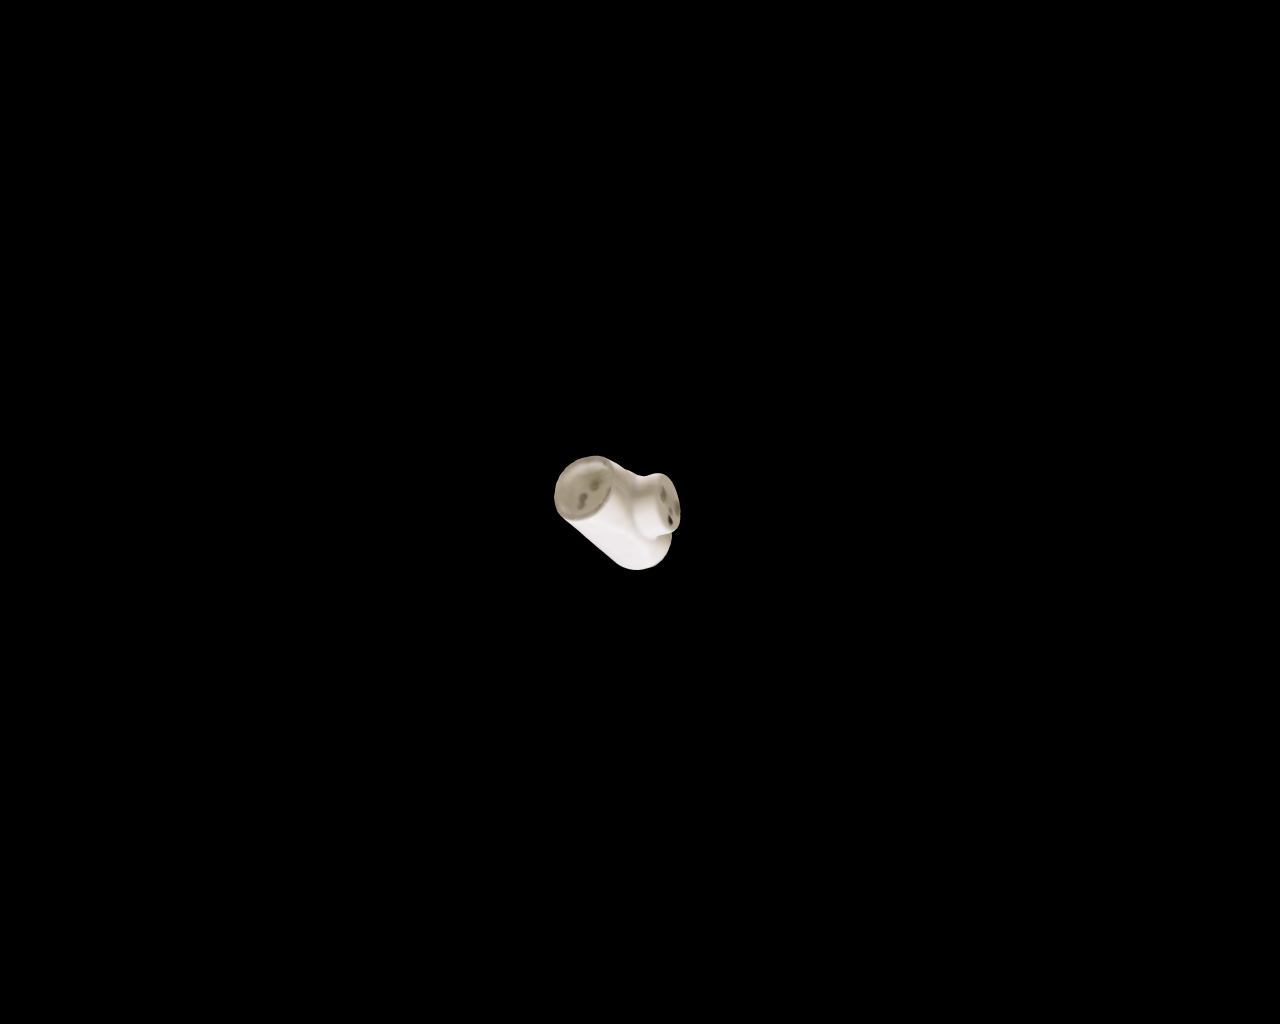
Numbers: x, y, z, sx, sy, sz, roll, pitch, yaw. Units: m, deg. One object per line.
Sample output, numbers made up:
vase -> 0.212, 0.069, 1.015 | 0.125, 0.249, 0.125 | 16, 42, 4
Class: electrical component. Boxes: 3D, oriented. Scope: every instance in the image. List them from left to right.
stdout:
electrical component -> 0.001, -0.003, 0.650 | 0.079, 0.044, 0.077 | -14, -32, 24
